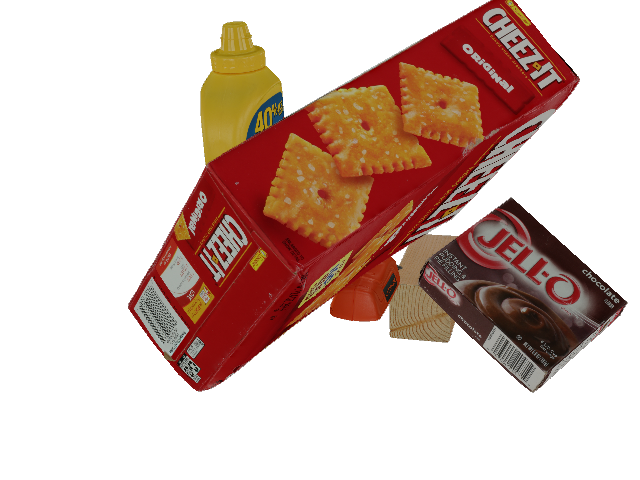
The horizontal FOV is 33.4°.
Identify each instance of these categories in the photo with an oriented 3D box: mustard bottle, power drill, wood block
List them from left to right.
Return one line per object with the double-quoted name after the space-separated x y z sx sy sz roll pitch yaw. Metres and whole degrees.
-0.056 -0.072 0.824 0.058 0.192 0.096 4 24 21 "mustard bottle"
0.039 -0.021 1.016 0.057 0.188 0.184 7 24 16 "power drill"
0.168 0.068 1.629 0.091 0.090 0.206 4 22 14 "wood block"

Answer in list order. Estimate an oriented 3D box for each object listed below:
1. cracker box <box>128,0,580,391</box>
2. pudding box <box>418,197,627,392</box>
0.016 -0.022 0.564 0.213 0.072 0.164 -33 -10 -33 "cracker box"
0.138 0.036 0.734 0.089 0.113 0.039 -35 -19 -28 "pudding box"
